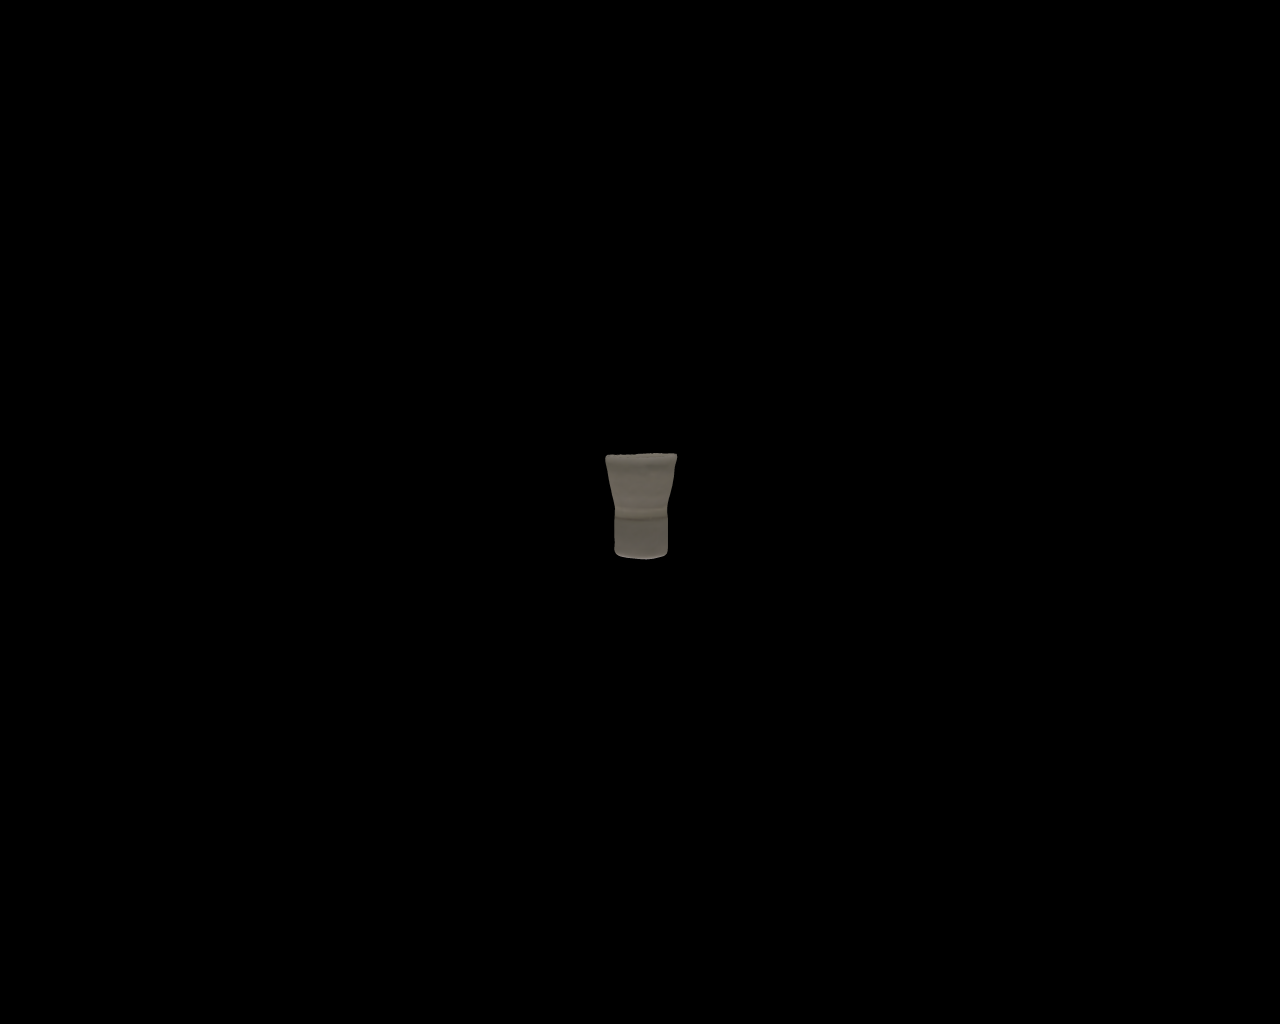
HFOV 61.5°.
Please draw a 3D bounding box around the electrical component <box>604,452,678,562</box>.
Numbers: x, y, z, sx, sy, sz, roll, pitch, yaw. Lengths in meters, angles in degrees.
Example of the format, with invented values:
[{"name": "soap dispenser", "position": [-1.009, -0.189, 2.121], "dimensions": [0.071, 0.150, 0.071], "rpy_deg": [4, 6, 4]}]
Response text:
[{"name": "electrical component", "position": [0.001, -0.003, 0.650], "dimensions": [0.044, 0.065, 0.044], "rpy_deg": [0, 7, 0]}]
